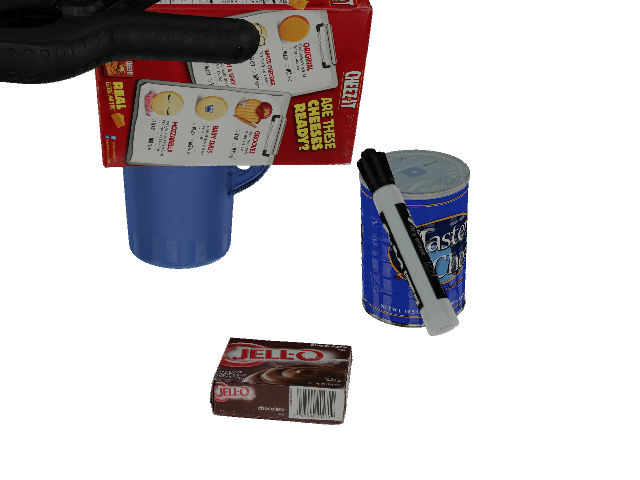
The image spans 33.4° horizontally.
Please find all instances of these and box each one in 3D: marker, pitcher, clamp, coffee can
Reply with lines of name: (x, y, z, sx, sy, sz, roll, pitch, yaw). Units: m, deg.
marker: (0.050, -0.002, 0.629, 0.020, 0.121, 0.020, -19, -21, -8)
pitcher: (-0.133, -0.097, 1.087, 0.144, 0.243, 0.149, -11, 27, -29)
clamp: (-0.132, -0.124, 0.599, 0.171, 0.039, 0.120, -9, 31, -24)
coffee can: (0.089, -0.003, 1.018, 0.103, 0.140, 0.103, -2, 27, 1)

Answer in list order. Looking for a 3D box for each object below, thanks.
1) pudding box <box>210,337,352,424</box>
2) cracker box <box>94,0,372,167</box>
pudding box: (-0.031, 0.119, 0.915, 0.113, 0.039, 0.090, 5, 19, 3)
cracker box: (-0.075, -0.141, 0.874, 0.213, 0.072, 0.164, -2, -42, -8)
